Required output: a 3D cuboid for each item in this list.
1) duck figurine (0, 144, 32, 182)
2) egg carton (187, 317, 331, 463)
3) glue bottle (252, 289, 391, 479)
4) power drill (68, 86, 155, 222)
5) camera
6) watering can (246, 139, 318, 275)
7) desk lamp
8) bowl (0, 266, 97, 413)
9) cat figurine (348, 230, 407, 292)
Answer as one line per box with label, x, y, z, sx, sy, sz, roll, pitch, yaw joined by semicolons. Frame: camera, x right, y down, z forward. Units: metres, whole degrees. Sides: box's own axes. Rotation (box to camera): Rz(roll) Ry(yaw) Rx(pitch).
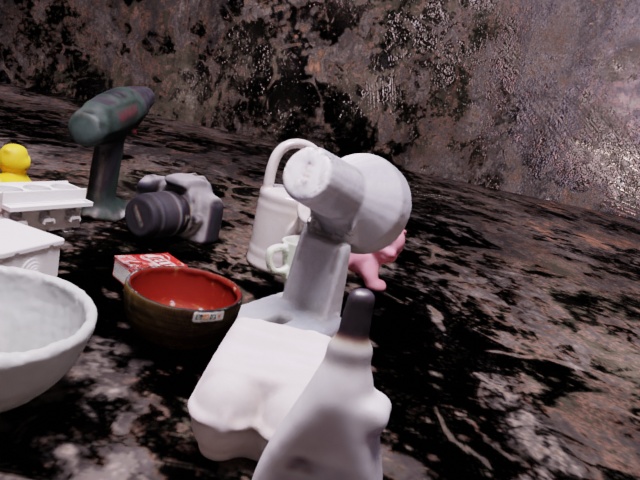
duck figurine;-0.484;-0.107;0.896;0.077;0.086;0.104;11;15;-6
egg carton;-0.039;0.118;0.458;0.107;0.069;0.150;13;15;0
glue bottle;0.007;0.109;0.327;0.078;0.173;0.037;15;15;9
power drill;-0.332;-0.144;0.922;0.075;0.208;0.229;13;15;0
camera;-0.239;-0.055;0.879;0.142;0.101;0.137;19;16;24
watering can;-0.038;-0.050;0.844;0.101;0.194;0.172;-1;20;-42
desk lamp;0.006;0.002;0.646;0.117;0.213;0.204;20;16;27
bowl;-0.253;0.079;0.414;0.167;0.075;0.167;12;15;-3
cat figurine;0.073;0.010;0.864;0.128;0.118;0.067;8;15;-17
